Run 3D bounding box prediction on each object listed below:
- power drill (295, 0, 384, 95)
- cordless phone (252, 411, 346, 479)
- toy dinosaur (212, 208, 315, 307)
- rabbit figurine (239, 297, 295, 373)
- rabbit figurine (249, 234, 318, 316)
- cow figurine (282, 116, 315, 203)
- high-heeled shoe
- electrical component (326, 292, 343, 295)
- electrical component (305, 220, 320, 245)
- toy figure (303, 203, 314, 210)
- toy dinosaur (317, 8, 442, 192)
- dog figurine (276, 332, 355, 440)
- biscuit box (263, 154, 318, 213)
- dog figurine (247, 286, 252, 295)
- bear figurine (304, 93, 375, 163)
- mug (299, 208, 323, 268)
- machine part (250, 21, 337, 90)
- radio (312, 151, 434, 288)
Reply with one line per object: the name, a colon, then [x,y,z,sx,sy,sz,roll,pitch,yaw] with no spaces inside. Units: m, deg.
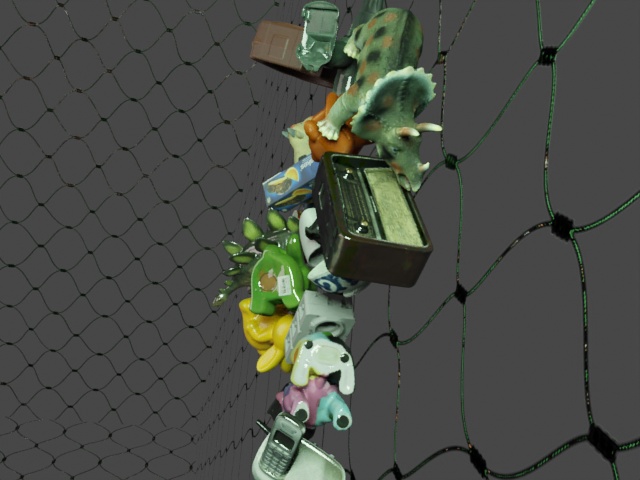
power drill: [0.044,-0.369,0.985,0.207,0.086,0.231,-14,-62,-65]
cordless phone: [-0.023,0.338,0.835,0.089,0.147,0.184,-47,-19,-43]
toy dinosaur: [-0.090,0.022,1.193,0.471,0.198,0.105,-36,48,22]
rabbit figurine: [-0.091,0.193,1.113,0.173,0.122,0.162,-6,74,54]
rabbit figurine: [-0.068,0.076,1.077,0.170,0.121,0.159,16,-124,-66]
cow figurine: [-0.025,-0.179,1.205,0.085,0.127,0.194,-160,78,-72]
high-heeled shoe: [-0.043,0.378,1.097,0.086,0.145,0.248,-55,-10,14]
electrical component: [0.030,0.111,1.025,0.063,0.021,0.094,145,133,-69]
electrical component: [0.035,-0.035,0.972,0.119,0.075,0.047,-50,-11,-14]
toy figure: [-0.021,-0.132,1.294,0.058,0.064,0.154,-23,55,27]
toy dinosaur: [0.105,-0.269,0.818,0.192,0.131,0.405,-30,46,54]
dog figurine: [-0.019,0.263,0.960,0.219,0.108,0.191,138,138,-71]
biscuit box: [-0.026,-0.128,1.111,0.203,0.062,0.059,-28,61,32]
dog figurine: [-0.095,0.082,1.402,0.191,0.121,0.172,-15,69,59]
bear figurine: [0.027,-0.177,0.944,0.132,0.120,0.196,-41,11,46]
mug: [-0.002,-0.003,1.062,0.109,0.081,0.107,105,151,-52]
machine part: [-0.030,-0.391,1.148,0.201,0.201,0.087,24,101,29]
radio: [0.065,-0.038,0.772,0.230,0.131,0.073,-100,22,-52]
